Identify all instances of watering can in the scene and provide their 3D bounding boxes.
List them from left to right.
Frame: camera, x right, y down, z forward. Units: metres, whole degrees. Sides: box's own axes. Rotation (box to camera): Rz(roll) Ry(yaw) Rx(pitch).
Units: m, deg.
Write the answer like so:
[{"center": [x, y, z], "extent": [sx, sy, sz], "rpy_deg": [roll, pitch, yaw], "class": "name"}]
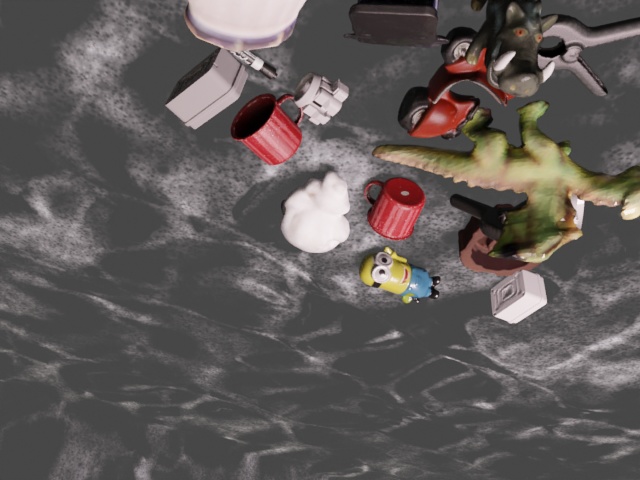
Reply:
[{"center": [-0.101, -0.307, 0.561], "extent": [0.351, 0.105, 0.220], "rpy_deg": [-21, 166, -30], "class": "watering can"}]

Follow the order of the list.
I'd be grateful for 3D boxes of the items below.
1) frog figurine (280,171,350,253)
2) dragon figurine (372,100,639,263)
[{"center": [0.003, -0.048, 0.954], "extent": [0.136, 0.125, 0.157], "rpy_deg": [43, 144, -11], "class": "frog figurine"}, {"center": [0.286, -0.078, 0.779], "extent": [0.409, 0.249, 0.119], "rpy_deg": [-7, 144, 14], "class": "dragon figurine"}]
